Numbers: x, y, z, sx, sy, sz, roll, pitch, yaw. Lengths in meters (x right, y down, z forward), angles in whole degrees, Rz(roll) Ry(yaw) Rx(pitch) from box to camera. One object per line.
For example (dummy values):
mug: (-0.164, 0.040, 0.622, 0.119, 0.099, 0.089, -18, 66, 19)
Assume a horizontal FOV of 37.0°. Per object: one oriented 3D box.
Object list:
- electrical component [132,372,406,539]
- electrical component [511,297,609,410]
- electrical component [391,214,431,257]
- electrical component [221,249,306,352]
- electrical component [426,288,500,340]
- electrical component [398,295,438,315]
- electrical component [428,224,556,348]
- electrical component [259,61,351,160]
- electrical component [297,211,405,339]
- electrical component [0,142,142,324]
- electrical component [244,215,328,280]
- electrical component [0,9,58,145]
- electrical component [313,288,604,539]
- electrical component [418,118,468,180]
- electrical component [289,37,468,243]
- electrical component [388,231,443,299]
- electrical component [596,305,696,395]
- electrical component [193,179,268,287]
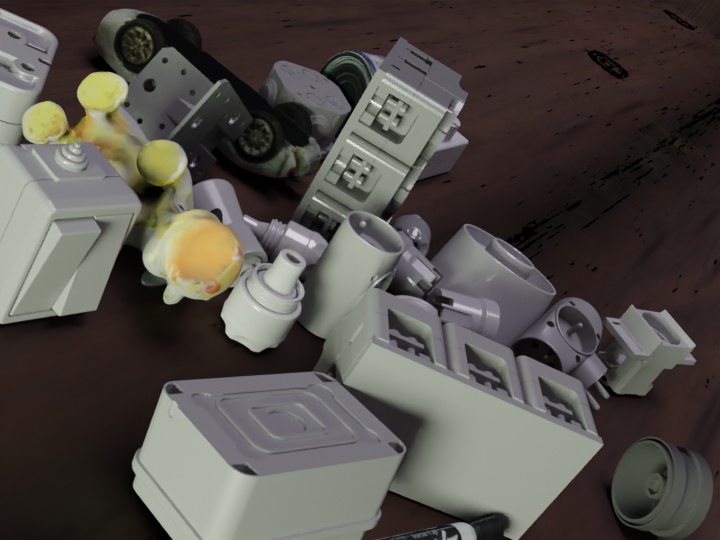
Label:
electrical component: (-0.044, 0.096, 0.527, 0.113, 0.057, 0.078, 1, 28, -45)
electrical component: (0.159, 0.069, 0.806, 0.079, 0.044, 0.077, 53, 40, 3)
electrical component: (0.039, -0.028, 0.847, 0.035, 0.035, 0.061, 32, 26, -4)
electrical component: (-0.054, 0.016, 0.652, 0.043, 0.062, 0.043, 25, 29, -15)
electrical component: (0.072, 0.035, 0.779, 0.046, 0.040, 0.040, 18, 32, -17)
electrical component: (0.028, 0.044, 0.714, 0.043, 0.043, 0.081, 30, 28, -7)
electrical component: (0.102, 0.011, 0.846, 0.099, 0.064, 0.099, 34, 15, -10)
electrical component: (-0.051, -0.133, 0.900, 0.080, 0.051, 0.080, 25, 29, -15)
electrical component: (0.000, 0.000, 0.718, 0.044, 0.077, 0.079, 40, 28, 12)
electrical component: (-0.161, -0.023, 0.566, 0.061, 0.096, 0.062, 47, 31, 23)
electrical component: (-0.054, -0.019, 0.737, 0.061, 0.035, 0.035, 27, 29, -5)
electrical component: (-0.231, -0.116, 0.678, 0.054, 0.059, 0.095, 22, 30, -20)
electrical component: (0.049, 0.083, 0.626, 0.150, 0.089, 0.061, 25, 29, -16)
electrical component: (0.067, -0.128, 0.989, 0.047, 0.075, 0.083, 42, 29, 16)
electrical component: (0.012, -0.079, 0.775, 0.062, 0.150, 0.089, 31, 28, -3)
electrical component: (0.033, 0.001, 0.792, 0.046, 0.040, 0.040, 43, 29, 7)
electrical component: (0.224, 0.066, 0.861, 0.081, 0.063, 0.042, 9, 38, -38)
electrical component: (-0.088, -0.021, 0.700, 0.044, 0.044, 0.065, -1, 48, -46)
